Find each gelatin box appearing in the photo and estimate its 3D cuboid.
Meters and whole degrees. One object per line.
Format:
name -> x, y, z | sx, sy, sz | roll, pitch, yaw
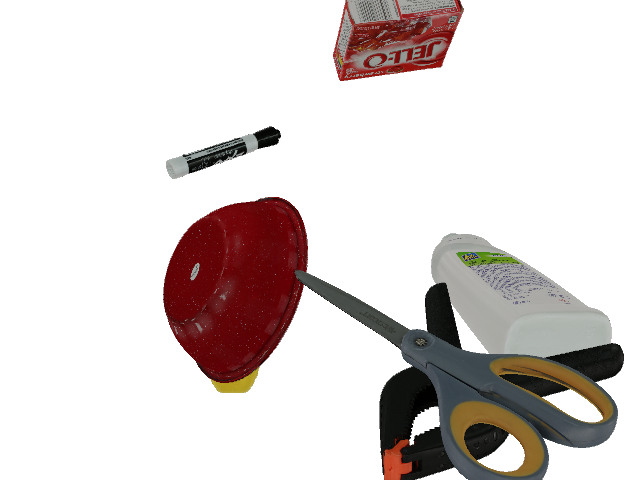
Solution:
gelatin box -> 0.059, -0.160, 0.830 | 0.089, 0.030, 0.073 | -9, -24, -12

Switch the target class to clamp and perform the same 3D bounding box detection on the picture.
clamp -> 0.100, 0.101, 0.777 | 0.165, 0.036, 0.209 | 24, 40, 36

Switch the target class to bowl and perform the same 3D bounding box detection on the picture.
bowl -> -0.081, 0.032, 0.869 | 0.055, 0.162, 0.162 | 22, -13, -34

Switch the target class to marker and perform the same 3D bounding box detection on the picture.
marker -> -0.092, -0.086, 1.032 | 0.120, 0.020, 0.020 | -22, 10, -26

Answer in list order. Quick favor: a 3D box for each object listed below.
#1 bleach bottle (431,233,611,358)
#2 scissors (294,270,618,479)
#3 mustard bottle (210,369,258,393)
bleach bottle -> 0.174, 0.049, 1.017 | 0.102, 0.068, 0.251 | 2, 20, -13
scissors -> 0.050, 0.071, 0.556 | 0.202, 0.016, 0.096 | 18, 42, 25
mustard bottle -> -0.091, 0.076, 1.165 | 0.058, 0.096, 0.191 | -1, 28, -1
